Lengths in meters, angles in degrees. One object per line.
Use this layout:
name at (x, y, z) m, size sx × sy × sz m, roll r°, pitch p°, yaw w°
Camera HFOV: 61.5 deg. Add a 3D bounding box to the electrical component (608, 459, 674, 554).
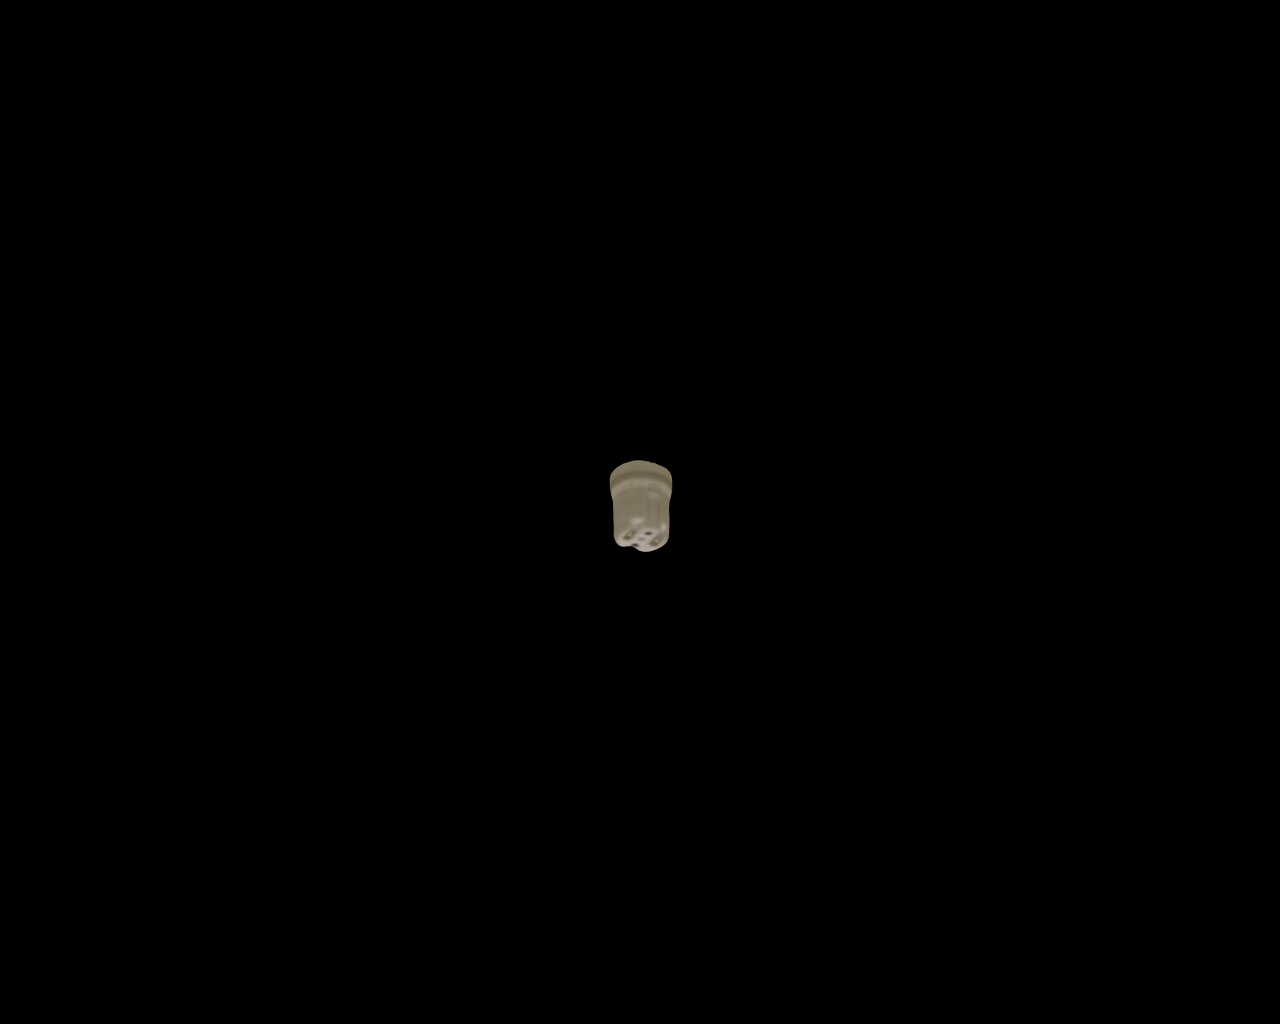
electrical component at (0.001, -0.003, 0.650) m, size 0.040 × 0.046 × 0.040 m, roll 0°, pitch -28°, yaw 0°
